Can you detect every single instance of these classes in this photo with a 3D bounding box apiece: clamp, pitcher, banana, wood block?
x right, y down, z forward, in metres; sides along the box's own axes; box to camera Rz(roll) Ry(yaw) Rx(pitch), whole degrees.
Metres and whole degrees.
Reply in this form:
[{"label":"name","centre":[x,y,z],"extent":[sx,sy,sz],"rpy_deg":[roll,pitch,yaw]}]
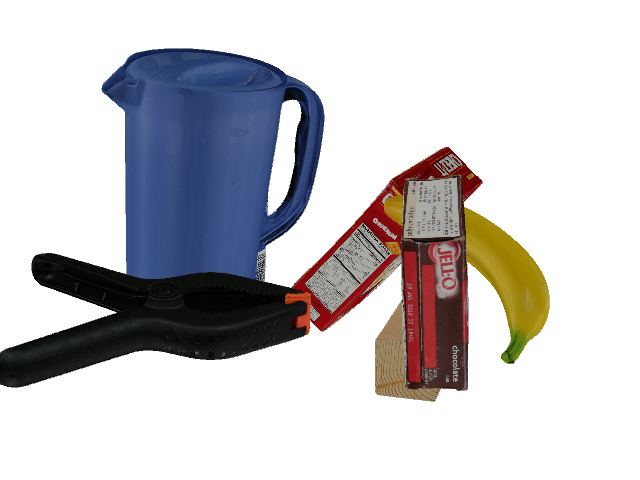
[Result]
[{"label":"clamp","centre":[-0.114,0.046,0.740],"extent":[0.209,0.036,0.164],"rpy_deg":[-3,25,-12]},{"label":"pitcher","centre":[-0.096,-0.036,0.914],"extent":[0.149,0.243,0.144],"rpy_deg":[15,24,19]},{"label":"banana","centre":[0.124,0.014,0.843],"extent":[0.069,0.037,0.198],"rpy_deg":[-16,42,-20]},{"label":"wood block","centre":[0.149,0.153,1.589],"extent":[0.091,0.090,0.205],"rpy_deg":[5,18,16]}]

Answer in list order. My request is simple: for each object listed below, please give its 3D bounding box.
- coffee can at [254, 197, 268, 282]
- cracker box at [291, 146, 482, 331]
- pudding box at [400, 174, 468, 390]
[{"label":"coffee can","centre":[-0.106,-0.007,1.115],"extent":[0.103,0.140,0.103],"rpy_deg":[3,16,-1]},{"label":"cracker box","centre":[0.075,-0.004,1.272],"extent":[0.214,0.072,0.163],"rpy_deg":[-48,-8,34]},{"label":"pudding box","centre":[0.066,0.021,0.611],"extent":[0.039,0.090,0.113],"rpy_deg":[-1,21,5]}]
